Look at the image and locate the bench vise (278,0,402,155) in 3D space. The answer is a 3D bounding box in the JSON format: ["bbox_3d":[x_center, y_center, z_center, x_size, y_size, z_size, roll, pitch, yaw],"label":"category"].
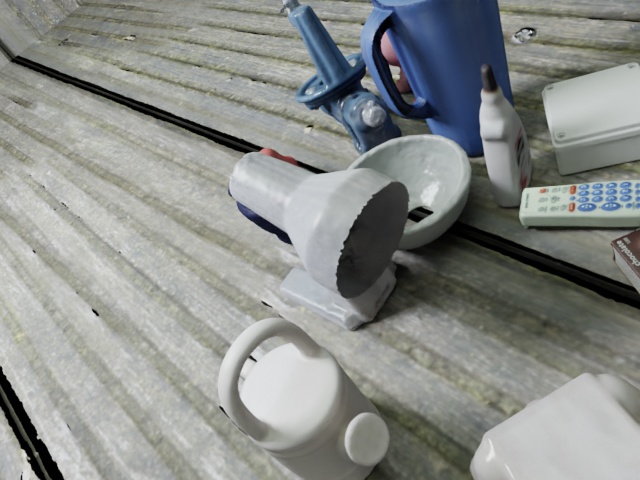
[{"bbox_3d":[0.033,-0.235,0.796,0.121,0.220,0.206,-47,44,-15],"label":"bench vise"}]

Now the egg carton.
[{"bbox_3d":[0.196,0.172,0.438,0.150,0.070,0.107,-32,42,1],"label":"egg carton"}]

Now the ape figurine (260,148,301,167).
[{"bbox_3d":[-0.059,-0.096,0.819,0.075,0.092,0.078,23,66,42],"label":"ape figurine"}]

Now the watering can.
[{"bbox_3d":[-0.014,0.141,0.499,0.172,0.195,0.101,-4,50,28],"label":"watering can"}]

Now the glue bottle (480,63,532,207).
[{"bbox_3d":[0.198,-0.118,0.626,0.037,0.174,0.078,0,52,31],"label":"glue bottle"}]

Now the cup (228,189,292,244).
[{"bbox_3d":[-0.062,-0.041,0.768,0.117,0.095,0.092,5,54,34],"label":"cup"}]

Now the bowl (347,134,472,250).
[{"bbox_3d":[0.105,-0.045,0.687,0.167,0.075,0.167,-16,45,17],"label":"bowl"}]

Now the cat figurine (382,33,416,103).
[{"bbox_3d":[0.131,-0.273,0.849,0.067,0.118,0.127,-33,42,0],"label":"cat figurine"}]

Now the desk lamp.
[{"bbox_3d":[0.006,0.002,0.600,0.202,0.214,0.118,20,64,41],"label":"desk lamp"}]
